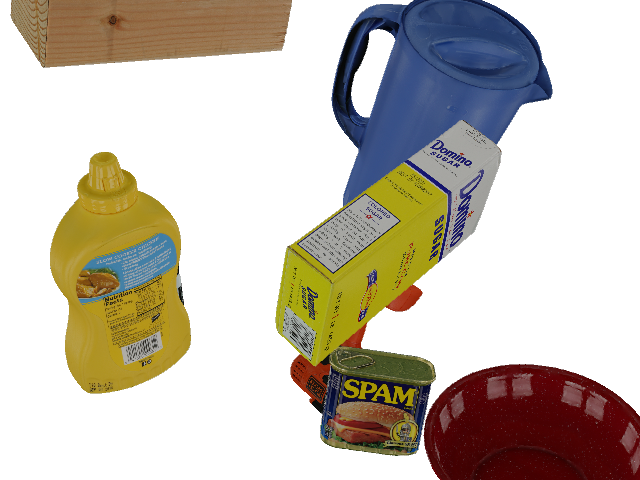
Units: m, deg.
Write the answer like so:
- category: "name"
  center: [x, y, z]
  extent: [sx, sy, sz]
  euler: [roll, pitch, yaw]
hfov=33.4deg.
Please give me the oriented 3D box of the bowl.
- category: "bowl"
  center: [0.154, 0.161, 0.767]
  extent: [0.162, 0.055, 0.162]
  euler: [-1, 36, 0]

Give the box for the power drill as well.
- category: "power drill"
  center: [0.049, 0.127, 1.244]
  extent: [0.057, 0.188, 0.185]
  euler: [13, 14, -41]

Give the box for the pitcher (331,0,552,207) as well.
- category: "pitcher"
  center: [0.094, -0.106, 1.015]
  extent: [0.144, 0.149, 0.243]
  euler: [-11, -36, -29]

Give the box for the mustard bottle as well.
- category: "mustard bottle"
  center: [-0.148, 0.020, 0.782]
  extent: [0.096, 0.192, 0.058]
  euler: [-22, 43, -26]

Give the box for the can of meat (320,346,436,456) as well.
- category: "can of meat"
  center: [0.053, 0.155, 1.026]
  extent: [0.102, 0.084, 0.057]
  euler: [9, 17, -1]

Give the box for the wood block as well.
- category: "wood block"
  center: [-0.132, -0.204, 0.855]
  extent: [0.205, 0.091, 0.090]
  euler: [-10, 42, -30]

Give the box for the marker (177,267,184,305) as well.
- category: "marker"
  center: [-0.150, 0.061, 1.098]
  extent: [0.020, 0.121, 0.020]
  euler: [-2, 30, 1]

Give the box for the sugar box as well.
- category: "sugar box"
  center: [0.047, 0.000, 0.715]
  extent: [0.176, 0.093, 0.048]
  euler: [-35, 64, -31]
